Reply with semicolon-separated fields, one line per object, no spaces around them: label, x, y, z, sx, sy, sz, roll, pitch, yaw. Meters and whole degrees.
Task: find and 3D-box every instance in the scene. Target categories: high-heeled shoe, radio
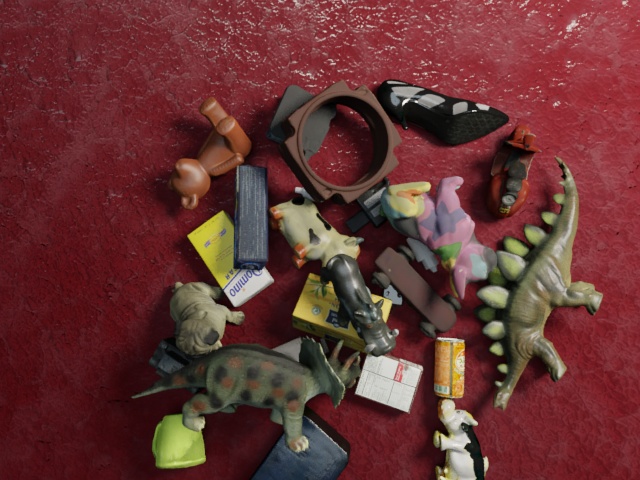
high-heeled shoe;0.239;-0.268;1.070;0.249;0.086;0.145;-3;52;-10
radio;-0.050;0.449;1.022;0.131;0.073;0.229;35;91;8

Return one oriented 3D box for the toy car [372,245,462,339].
toy car;0.180;0.096;1.014;0.202;0.053;0.089;44;83;-10

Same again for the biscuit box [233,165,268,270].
biscuit box;-0.137;-0.043;1.059;0.063;0.059;0.202;3;70;-14

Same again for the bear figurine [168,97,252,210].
bear figurine;-0.239;-0.167;1.083;0.196;0.131;0.120;-38;54;-1

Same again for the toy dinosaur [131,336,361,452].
toy dinosaur;-0.114;0.240;0.930;0.405;0.131;0.192;11;102;-9

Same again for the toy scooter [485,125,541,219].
toy scooter;0.361;-0.132;0.992;0.075;0.135;0.183;15;88;7

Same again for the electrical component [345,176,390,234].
electrical component;0.103;-0.062;1.064;0.119;0.047;0.075;-33;81;2

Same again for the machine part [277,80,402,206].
machine part;0.038;-0.183;1.024;0.201;0.087;0.201;-38;102;-10

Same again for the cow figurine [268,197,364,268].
cow figurine;-0.002;-0.003;1.049;0.127;0.085;0.195;-31;70;-16

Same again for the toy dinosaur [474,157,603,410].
toy dinosaur;0.401;0.084;0.983;0.199;0.105;0.471;25;85;11

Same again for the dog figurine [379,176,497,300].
dog figurine;0.213;0.001;0.971;0.192;0.108;0.219;-8;85;5

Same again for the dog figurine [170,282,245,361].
dog figurine;-0.245;0.142;1.017;0.172;0.190;0.121;29;89;11

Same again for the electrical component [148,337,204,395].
electrical component;-0.260;0.239;1.038;0.115;0.134;0.058;29;89;7

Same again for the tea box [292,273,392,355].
tea box;0.041;0.141;1.026;0.170;0.068;0.098;17;60;7

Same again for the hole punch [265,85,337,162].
hole punch;-0.042;-0.238;1.090;0.116;0.092;0.142;25;85;-16

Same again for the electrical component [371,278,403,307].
electrical component;0.145;0.100;1.055;0.094;0.021;0.063;6;86;7

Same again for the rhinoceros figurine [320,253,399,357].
rhinoceros figurine;0.071;0.111;0.938;0.073;0.112;0.190;-23;82;-21

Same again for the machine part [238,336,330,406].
machine part;-0.095;0.255;1.044;0.243;0.079;0.079;-23;82;4

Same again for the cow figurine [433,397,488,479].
cow figurine;0.261;0.376;0.990;0.098;0.068;0.167;0;88;2
